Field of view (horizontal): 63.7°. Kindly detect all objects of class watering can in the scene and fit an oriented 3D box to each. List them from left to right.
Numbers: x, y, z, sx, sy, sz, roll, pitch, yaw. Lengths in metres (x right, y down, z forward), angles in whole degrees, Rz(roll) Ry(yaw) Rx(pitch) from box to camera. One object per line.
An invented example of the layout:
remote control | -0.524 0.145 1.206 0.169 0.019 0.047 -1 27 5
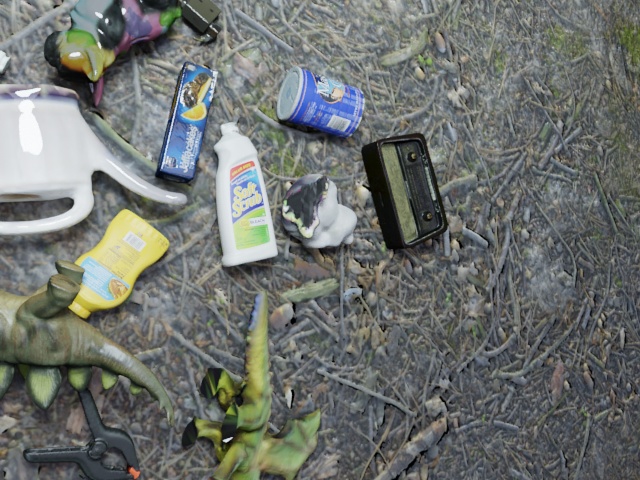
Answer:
watering can | -0.389 -0.126 0.779 0.349 0.103 0.225 -8 89 -26

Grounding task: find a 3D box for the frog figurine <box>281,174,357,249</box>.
frog figurine | 0.003 -0.050 0.993 0.158 0.122 0.139 25 63 -60

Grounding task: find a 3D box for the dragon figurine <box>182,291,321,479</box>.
dragon figurine | -0.093 0.319 0.913 0.240 0.122 0.415 32 73 -39
